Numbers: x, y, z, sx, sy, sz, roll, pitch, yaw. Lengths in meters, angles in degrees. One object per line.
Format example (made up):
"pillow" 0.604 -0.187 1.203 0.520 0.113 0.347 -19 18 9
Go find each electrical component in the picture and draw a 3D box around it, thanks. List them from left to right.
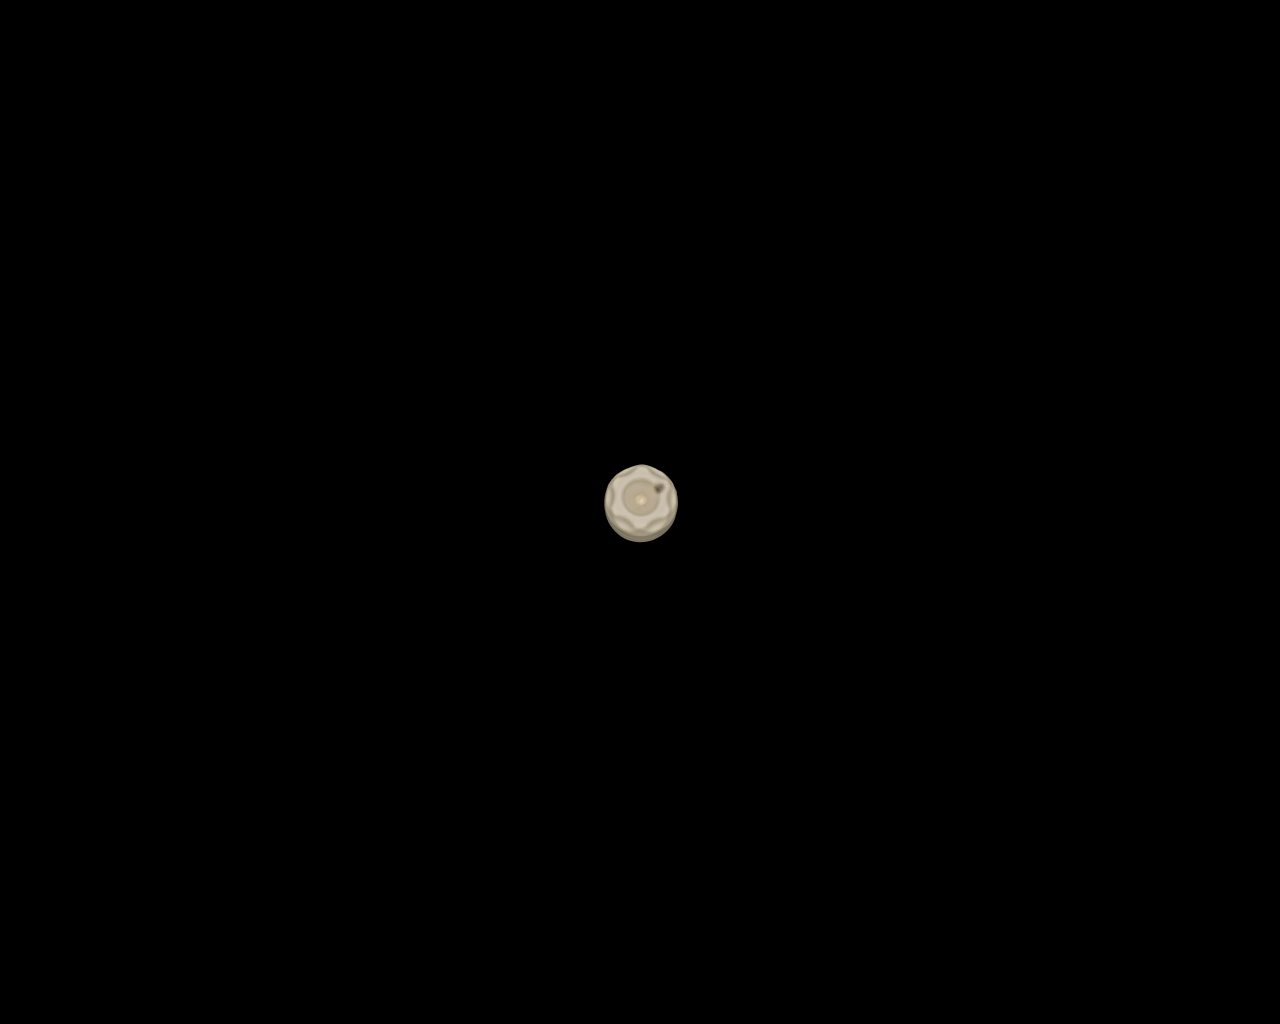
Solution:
"electrical component" 0.001 -0.003 0.650 0.043 0.043 0.062 0 -12 0
